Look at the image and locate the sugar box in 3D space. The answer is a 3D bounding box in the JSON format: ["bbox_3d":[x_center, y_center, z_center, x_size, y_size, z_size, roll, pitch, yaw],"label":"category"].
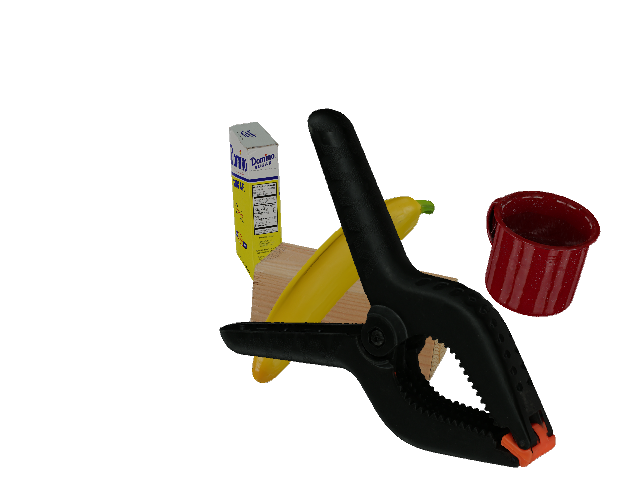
[{"bbox_3d":[-0.080,-0.048,1.316,0.048,0.176,0.093,-11,26,-15],"label":"sugar box"}]

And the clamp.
[{"bbox_3d":[0.039,0.037,0.569,0.210,0.165,0.036,33,29,30],"label":"clamp"}]

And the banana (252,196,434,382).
[{"bbox_3d":[0.014,0.030,0.813,0.037,0.198,0.069,43,-6,38],"label":"banana"}]

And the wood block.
[{"bbox_3d":[0.035,0.075,1.172,0.206,0.091,0.090,12,22,16],"label":"wood block"}]

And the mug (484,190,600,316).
[{"bbox_3d":[0.187,0.008,0.962,0.093,0.081,0.117,-15,40,-29],"label":"mug"}]
